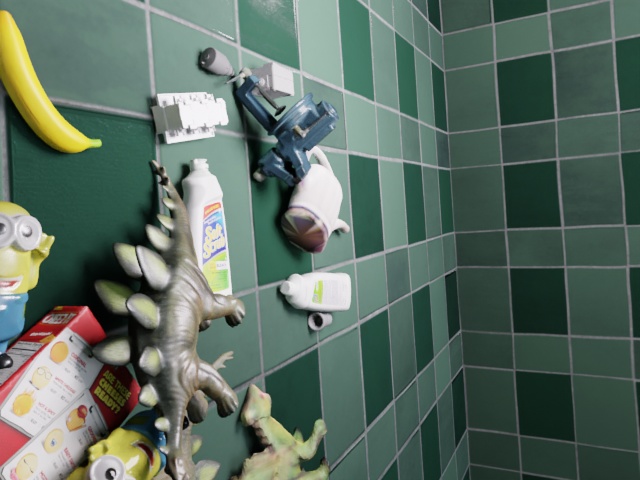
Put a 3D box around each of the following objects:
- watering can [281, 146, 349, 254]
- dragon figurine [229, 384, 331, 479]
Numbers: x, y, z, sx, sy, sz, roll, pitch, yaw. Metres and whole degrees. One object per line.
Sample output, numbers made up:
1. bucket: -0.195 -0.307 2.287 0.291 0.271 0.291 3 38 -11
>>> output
1. watering can: 0.004 -0.062 1.232 0.340 0.104 0.229 65 35 -46
2. dragon figurine: -0.096 0.490 1.015 0.243 0.121 0.412 1 84 -45
